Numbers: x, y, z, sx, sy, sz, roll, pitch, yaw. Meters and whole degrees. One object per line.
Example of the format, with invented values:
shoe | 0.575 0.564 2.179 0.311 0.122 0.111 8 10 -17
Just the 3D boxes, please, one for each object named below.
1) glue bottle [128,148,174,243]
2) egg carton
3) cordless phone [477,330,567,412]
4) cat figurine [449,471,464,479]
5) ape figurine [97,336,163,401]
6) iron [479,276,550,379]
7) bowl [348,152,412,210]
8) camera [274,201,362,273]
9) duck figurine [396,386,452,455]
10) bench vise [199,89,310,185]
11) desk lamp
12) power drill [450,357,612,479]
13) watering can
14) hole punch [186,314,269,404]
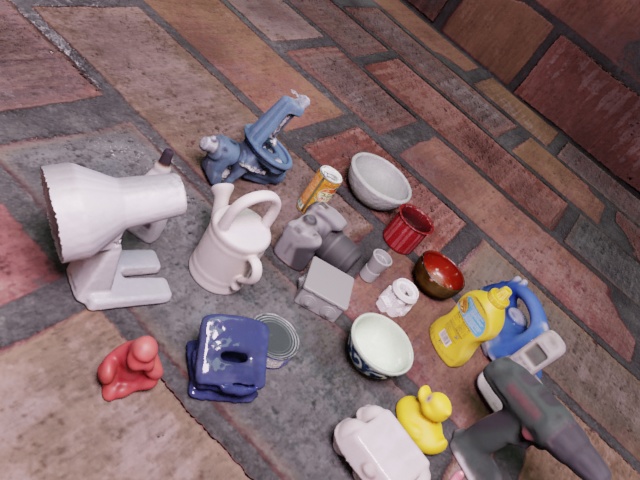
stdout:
glue bottle | -0.260 -0.075 0.890 0.078 0.173 0.037 36 36 0
egg carton | 0.089 0.317 0.832 0.107 0.069 0.150 -18 62 -48
cordless phone | 0.392 0.263 1.044 0.094 0.185 0.147 -8 55 -44
cat figurine | 0.186 0.385 0.796 0.067 0.117 0.128 28 37 -11
ape figurine | -0.234 0.155 0.727 0.078 0.092 0.076 25 38 -16
iron | 0.415 0.160 1.214 0.119 0.141 0.258 20 39 -22
bowl | 0.129 -0.125 1.350 0.168 0.074 0.167 22 38 -19
camera | 0.010 0.004 1.087 0.136 0.100 0.143 42 36 7
duck figurine | 0.180 0.287 0.927 0.078 0.086 0.104 0 49 -39
bench vise | -0.115 -0.186 1.093 0.121 0.219 0.208 47 37 15
desk lamp | -0.278 -0.009 0.768 0.204 0.213 0.117 -2 51 -41
power drill | 0.311 0.313 0.902 0.076 0.208 0.229 0 50 -40
watering can | -0.133 -0.014 0.910 0.172 0.194 0.101 45 37 11
hole punch | -0.125 0.167 0.804 0.109 0.091 0.101 13 42 -29
